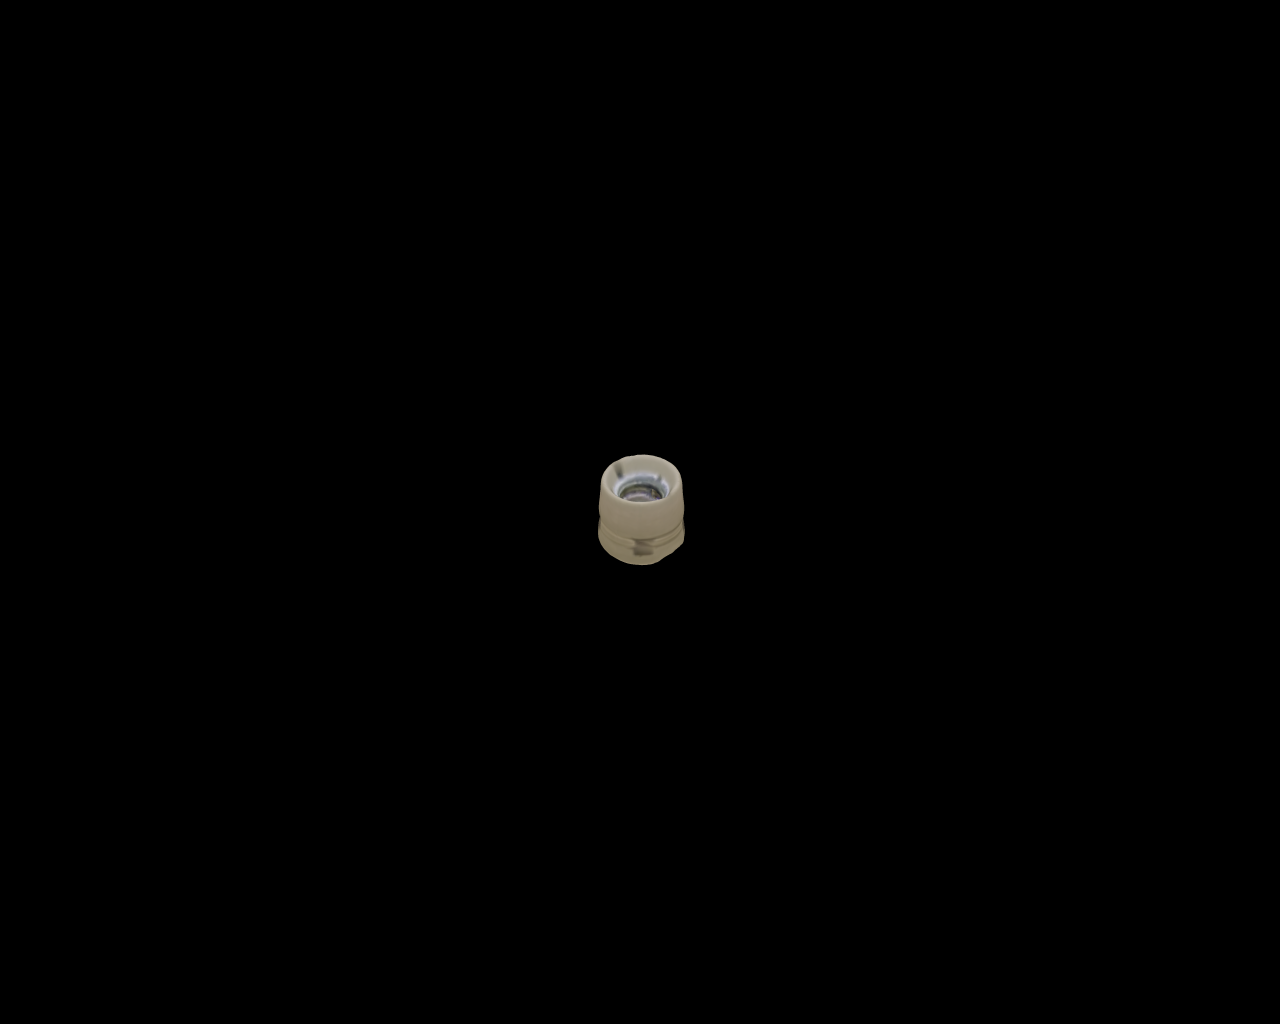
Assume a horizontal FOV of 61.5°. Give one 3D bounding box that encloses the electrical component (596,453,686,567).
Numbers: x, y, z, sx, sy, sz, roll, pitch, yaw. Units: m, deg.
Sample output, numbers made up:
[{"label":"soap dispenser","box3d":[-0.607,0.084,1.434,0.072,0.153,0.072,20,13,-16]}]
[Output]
[{"label":"electrical component","box3d":[0.001,-0.003,0.650,0.055,0.047,0.055,0,41,0]}]
